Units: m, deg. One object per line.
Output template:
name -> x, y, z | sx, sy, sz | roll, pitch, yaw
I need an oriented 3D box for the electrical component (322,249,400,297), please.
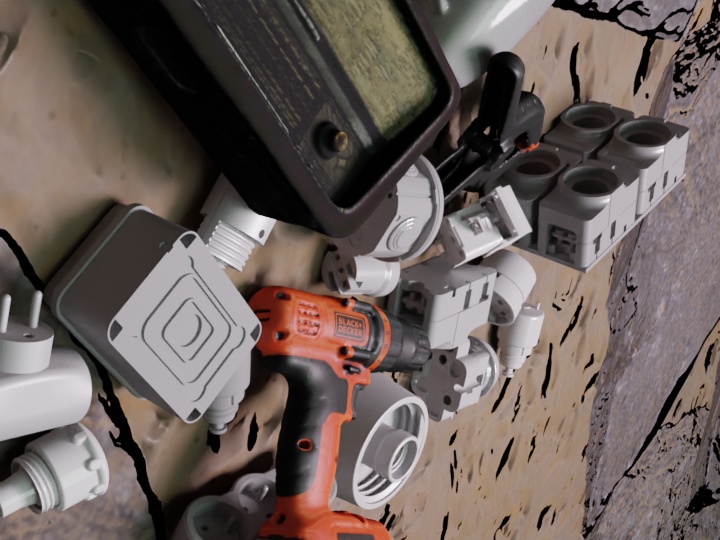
electrical component -> 0.000, 0.000, 0.783 | 0.046, 0.040, 0.040 | -1, 111, -50

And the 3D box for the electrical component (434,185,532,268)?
electrical component -> 0.096, -0.033, 0.871 | 0.064, 0.042, 0.081 | -23, 174, -17

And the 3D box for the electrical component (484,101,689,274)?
electrical component -> 0.204, -0.084, 0.962 | 0.186, 0.105, 0.060 | -38, 138, -37

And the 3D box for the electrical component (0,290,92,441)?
electrical component -> -0.179, 0.048, 0.550 | 0.077, 0.043, 0.079 | -8, 116, -53

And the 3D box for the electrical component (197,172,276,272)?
electrical component -> -0.073, -0.033, 0.651 | 0.081, 0.043, 0.043 | -63, 147, -6

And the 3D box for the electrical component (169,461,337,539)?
electrical component -> -0.081, 0.188, 0.773 | 0.138, 0.052, 0.073 | -20, 147, -49

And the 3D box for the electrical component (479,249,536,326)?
electrical component -> 0.124, 0.014, 0.958 | 0.047, 0.055, 0.055 | -53, 145, -27

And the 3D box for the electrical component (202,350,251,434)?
electrical component -> -0.091, 0.071, 0.694 | 0.040, 0.040, 0.078 | -27, 131, -45

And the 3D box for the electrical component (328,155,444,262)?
electrical component -> 0.013, -0.045, 0.736 | 0.051, 0.080, 0.080 | 0, 110, -50

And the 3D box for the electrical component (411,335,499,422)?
electrical component -> 0.085, 0.089, 0.946 | 0.057, 0.058, 0.078 | -12, 120, -49

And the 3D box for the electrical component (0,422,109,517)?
electrical component -> -0.175, 0.115, 0.599 | 0.062, 0.048, 0.048 | -26, 130, -37

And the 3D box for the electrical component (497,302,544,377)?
electrical component -> 0.152, 0.066, 1.042 | 0.040, 0.040, 0.078 | -15, 122, -51

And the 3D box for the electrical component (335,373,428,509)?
electrical component -> 0.012, 0.140, 0.868 | 0.108, 0.060, 0.108 | -33, 135, -41

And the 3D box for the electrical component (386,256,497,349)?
electrical component -> 0.066, 0.028, 0.884 | 0.089, 0.050, 0.055 | -19, 125, -49

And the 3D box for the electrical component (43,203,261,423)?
electrical component -> -0.116, 0.025, 0.613 | 0.078, 0.057, 0.113 | -54, 145, -20
